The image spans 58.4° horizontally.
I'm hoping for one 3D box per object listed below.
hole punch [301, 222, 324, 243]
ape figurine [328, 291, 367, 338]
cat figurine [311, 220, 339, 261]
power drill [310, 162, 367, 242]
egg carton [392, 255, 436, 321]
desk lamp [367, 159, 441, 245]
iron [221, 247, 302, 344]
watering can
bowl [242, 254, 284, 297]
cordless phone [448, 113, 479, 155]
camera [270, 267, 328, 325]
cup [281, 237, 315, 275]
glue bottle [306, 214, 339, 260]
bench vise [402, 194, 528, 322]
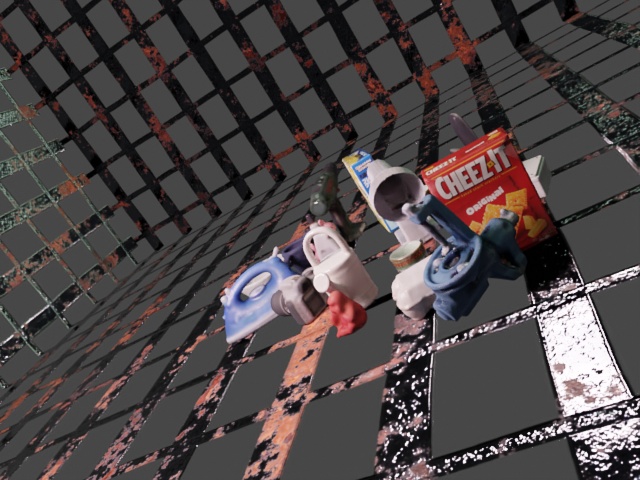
[{"bbox_3d":[-0.024,0.007,1.699,0.109,0.091,0.100,-40,17,-25],"label":"hole punch"},{"bbox_3d":[0.047,0.142,1.138,0.076,0.092,0.077,-35,16,-9],"label":"ape figurine"},{"bbox_3d":[0.014,0.002,1.587,0.067,0.118,0.128,-18,21,42],"label":"cat figurine"},{"bbox_3d":[0.049,-0.103,1.670,0.075,0.209,0.230,-24,17,27],"label":"power drill"},{"bbox_3d":[0.206,0.080,1.056,0.150,0.069,0.107,-32,15,4],"label":"egg carton"},{"bbox_3d":[0.185,-0.085,1.333,0.118,0.214,0.203,-32,15,4],"label":"desk lamp"},{"bbox_3d":[-0.166,0.139,1.476,0.258,0.141,0.118,-36,16,-11],"label":"iron"},{"bbox_3d":[0.036,0.060,1.218,0.101,0.194,0.173,-31,16,7],"label":"watering can"},{"bbox_3d":[-0.151,0.116,1.643,0.167,0.075,0.167,-30,15,10],"label":"bowl"},{"bbox_3d":[0.390,-0.263,1.533,0.094,0.185,0.147,-34,15,-4],"label":"cordless phone"},{"bbox_3d":[-0.051,0.126,1.365,0.136,0.101,0.143,-16,23,47],"label":"camera"},{"bbox_3d":[-0.052,0.058,1.587,0.091,0.095,0.118,-23,18,32],"label":"cup"},{"bbox_3d":[0.014,0.005,1.472,0.078,0.173,0.037,-22,19,34],"label":"glue bottle"},{"bbox_3d":[0.234,-0.001,0.966,0.208,0.220,0.121,-42,18,-31],"label":"bench vise"}]
